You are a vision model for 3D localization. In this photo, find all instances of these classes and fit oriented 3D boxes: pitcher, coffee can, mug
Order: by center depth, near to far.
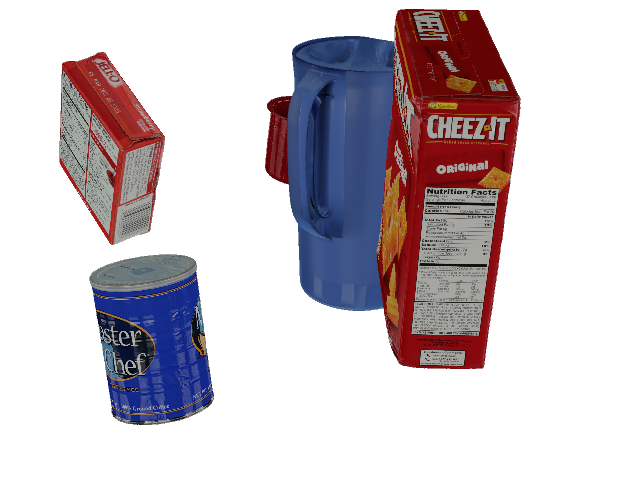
[{"bbox_3d":[0.031,-0.059,0.983,0.149,0.243,0.145,-3,24,-12],"label":"pitcher"},{"bbox_3d":[-0.163,0.094,1.040,0.103,0.140,0.103,-6,14,1],"label":"coffee can"},{"bbox_3d":[-0.015,-0.117,1.239,0.093,0.081,0.117,17,27,17],"label":"mug"}]

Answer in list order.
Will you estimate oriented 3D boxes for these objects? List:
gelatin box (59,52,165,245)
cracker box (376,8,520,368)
[{"bbox_3d":[-0.124,-0.053,0.628,0.030,0.073,0.089,-22,-29,-30],"label":"gelatin box"},{"bbox_3d":[0.084,-0.039,0.774,0.072,0.214,0.164,0,31,-3],"label":"cracker box"}]
